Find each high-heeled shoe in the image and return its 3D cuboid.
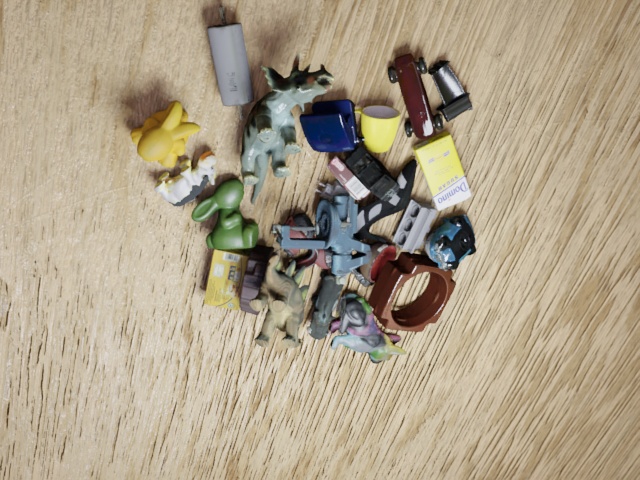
[{"bbox_3d":[0.141,-0.105,1.357,0.145,0.086,0.248,25,96,19],"label":"high-heeled shoe"}]

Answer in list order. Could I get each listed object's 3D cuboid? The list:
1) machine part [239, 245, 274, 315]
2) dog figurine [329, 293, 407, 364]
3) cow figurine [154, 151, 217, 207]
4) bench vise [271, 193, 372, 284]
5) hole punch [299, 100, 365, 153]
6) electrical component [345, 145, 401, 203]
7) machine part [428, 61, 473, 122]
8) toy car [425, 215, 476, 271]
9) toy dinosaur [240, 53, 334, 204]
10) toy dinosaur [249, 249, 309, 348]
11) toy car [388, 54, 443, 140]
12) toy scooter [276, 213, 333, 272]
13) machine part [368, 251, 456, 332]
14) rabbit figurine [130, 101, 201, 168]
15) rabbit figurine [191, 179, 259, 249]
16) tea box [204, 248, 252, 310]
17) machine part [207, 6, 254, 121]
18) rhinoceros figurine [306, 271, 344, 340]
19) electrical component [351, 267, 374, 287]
[{"bbox_3d":[-0.161,0.099,1.369,0.056,0.179,0.179,13,114,0],"label":"machine part"},{"bbox_3d":[0.143,0.252,1.490,0.219,0.108,0.191,15,111,-14],"label":"dog figurine"},{"bbox_3d":[-0.307,-0.143,1.304,0.167,0.068,0.098,-26,122,13],"label":"cow figurine"},{"bbox_3d":[0.001,-0.002,1.285,0.241,0.129,0.223,1,104,-20],"label":"bench vise"},{"bbox_3d":[0.022,-0.254,1.235,0.142,0.092,0.115,0,117,24],"label":"hole punch"},{"bbox_3d":[0.122,-0.162,1.275,0.058,0.134,0.114,-41,153,13],"label":"electrical component"},{"bbox_3d":[0.299,-0.348,1.251,0.084,0.039,0.138,-24,115,15],"label":"machine part"},{"bbox_3d":[0.324,0.011,1.378,0.103,0.162,0.109,-5,120,50],"label":"toy car"},{"bbox_3d":[-0.117,-0.250,1.217,0.131,0.192,0.405,9,153,-24],"label":"toy dinosaur"},{"bbox_3d":[-0.085,0.172,1.340,0.105,0.198,0.470,11,138,11],"label":"toy dinosaur"},{"bbox_3d":[0.222,-0.330,1.247,0.089,0.053,0.202,-12,115,26],"label":"toy car"},{"bbox_3d":[-0.052,0.023,1.392,0.135,0.075,0.183,-32,116,15],"label":"toy scooter"},{"bbox_3d":[0.241,0.137,1.415,0.201,0.087,0.201,10,114,-31],"label":"machine part"},{"bbox_3d":[-0.347,-0.227,1.208,0.162,0.173,0.121,-32,108,17],"label":"rabbit figurine"},{"bbox_3d":[-0.230,-0.067,1.338,0.159,0.121,0.170,-2,97,6],"label":"rabbit figurine"},{"bbox_3d":[-0.242,0.093,1.417,0.098,0.068,0.169,14,115,-8],"label":"tea box"},{"bbox_3d":[-0.196,-0.387,1.190,0.079,0.079,0.242,-7,114,1],"label":"machine part"},{"bbox_3d":[0.018,0.176,1.444,0.073,0.112,0.190,15,106,-11],"label":"rhinoceros figurine"},{"bbox_3d":[0.113,0.096,1.435,0.021,0.063,0.094,-41,111,16],"label":"electrical component"}]
